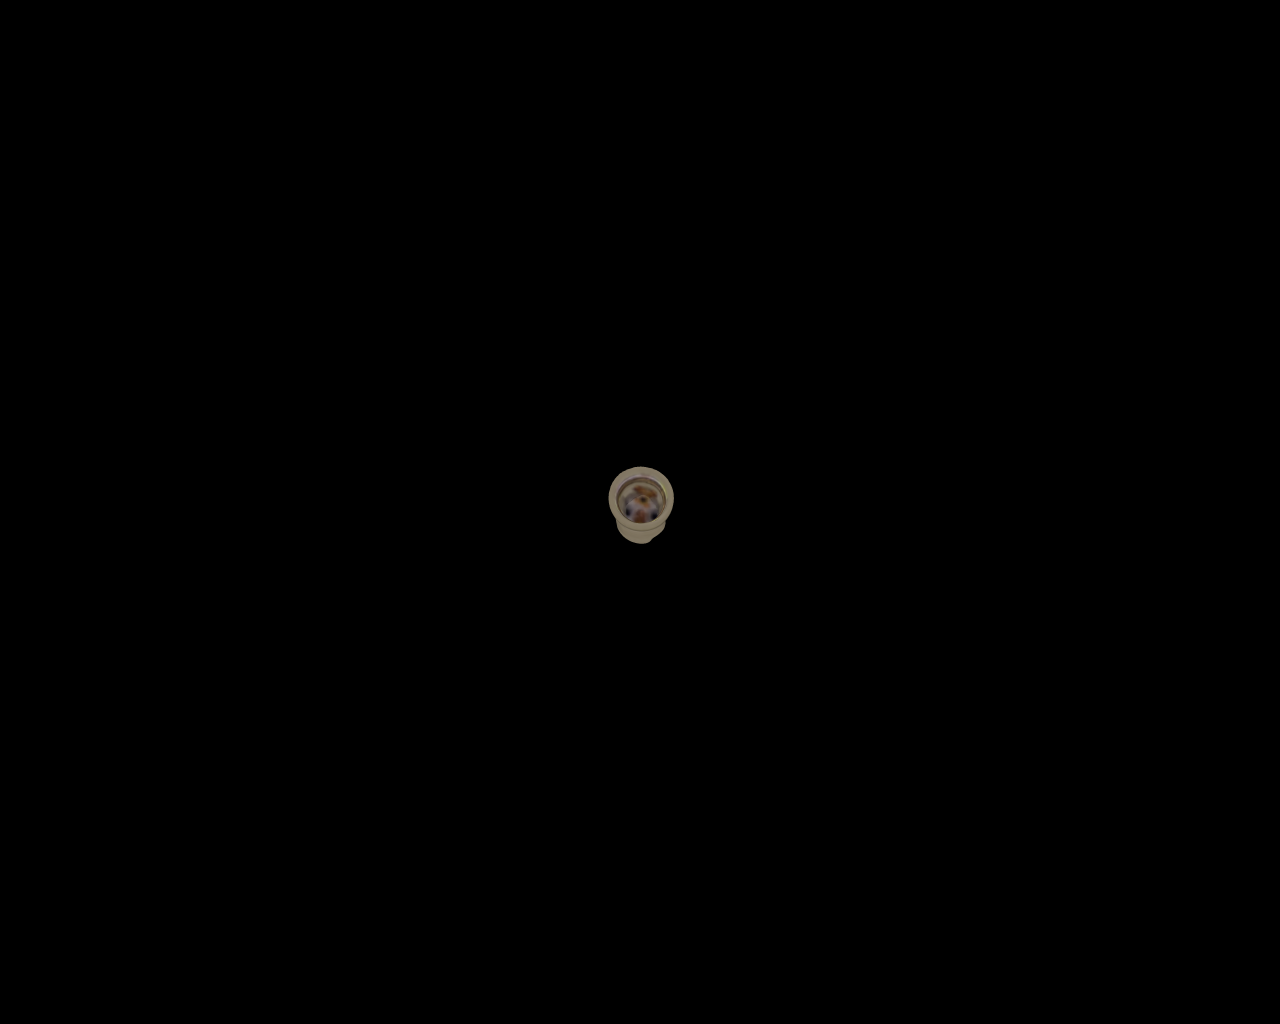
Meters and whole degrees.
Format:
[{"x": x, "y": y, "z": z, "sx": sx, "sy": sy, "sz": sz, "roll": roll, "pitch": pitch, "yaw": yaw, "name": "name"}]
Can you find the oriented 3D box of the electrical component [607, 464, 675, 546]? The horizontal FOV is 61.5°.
[{"x": 0.001, "y": -0.003, "z": 0.650, "sx": 0.040, "sy": 0.040, "sz": 0.046, "roll": 0, "pitch": -20, "yaw": 0, "name": "electrical component"}]
